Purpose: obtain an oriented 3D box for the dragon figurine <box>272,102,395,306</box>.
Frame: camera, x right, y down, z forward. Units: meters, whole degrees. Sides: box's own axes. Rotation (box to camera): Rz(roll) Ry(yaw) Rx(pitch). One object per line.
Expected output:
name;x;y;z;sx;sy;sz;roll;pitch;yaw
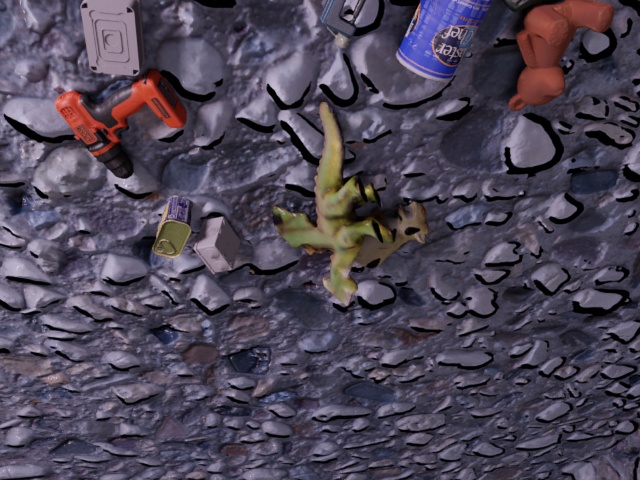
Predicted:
dragon figurine;0.003;-0.053;1.047;0.241;0.124;0.406;-18;105;26
